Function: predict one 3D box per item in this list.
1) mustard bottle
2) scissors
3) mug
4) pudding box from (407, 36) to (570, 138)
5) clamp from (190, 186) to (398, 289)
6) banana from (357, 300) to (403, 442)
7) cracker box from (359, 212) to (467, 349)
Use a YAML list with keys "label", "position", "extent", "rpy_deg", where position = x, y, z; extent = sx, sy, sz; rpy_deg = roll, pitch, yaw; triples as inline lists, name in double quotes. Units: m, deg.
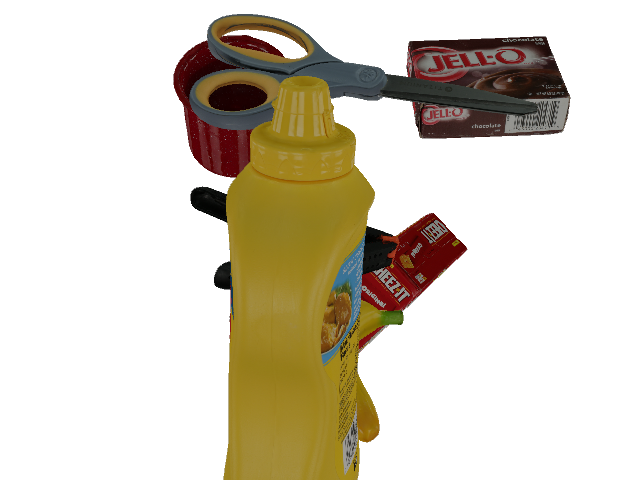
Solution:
- label: "mustard bottle"
  position: [-0.009, 0.027, 0.441]
  extent: [0.058, 0.192, 0.096]
  rpy_deg: [8, 25, 11]
- label: "scissors"
  position: [0.011, -0.080, 0.608]
  extent: [0.202, 0.096, 0.016]
  rpy_deg: [24, -31, 22]
- label: "mug"
  position: [-0.068, -0.115, 0.875]
  extent: [0.093, 0.117, 0.081]
  rpy_deg: [4, -35, 2]
- label: "pudding box"
  position: [0.126, -0.119, 0.821]
  extent: [0.113, 0.039, 0.090]
  rpy_deg: [-1, 42, -2]
- label: "clamp"
  position: [-0.022, 0.007, 1.043]
  extent: [0.209, 0.036, 0.164]
  rpy_deg: [8, 30, -13]
- label: "banana"
  position: [0.020, 0.085, 0.795]
  extent: [0.070, 0.037, 0.197]
  rpy_deg: [4, 23, 9]
- label: "cracker box"
  position: [0.056, 0.073, 1.260]
  extent: [0.214, 0.072, 0.164]
  rpy_deg: [-46, -6, 30]
